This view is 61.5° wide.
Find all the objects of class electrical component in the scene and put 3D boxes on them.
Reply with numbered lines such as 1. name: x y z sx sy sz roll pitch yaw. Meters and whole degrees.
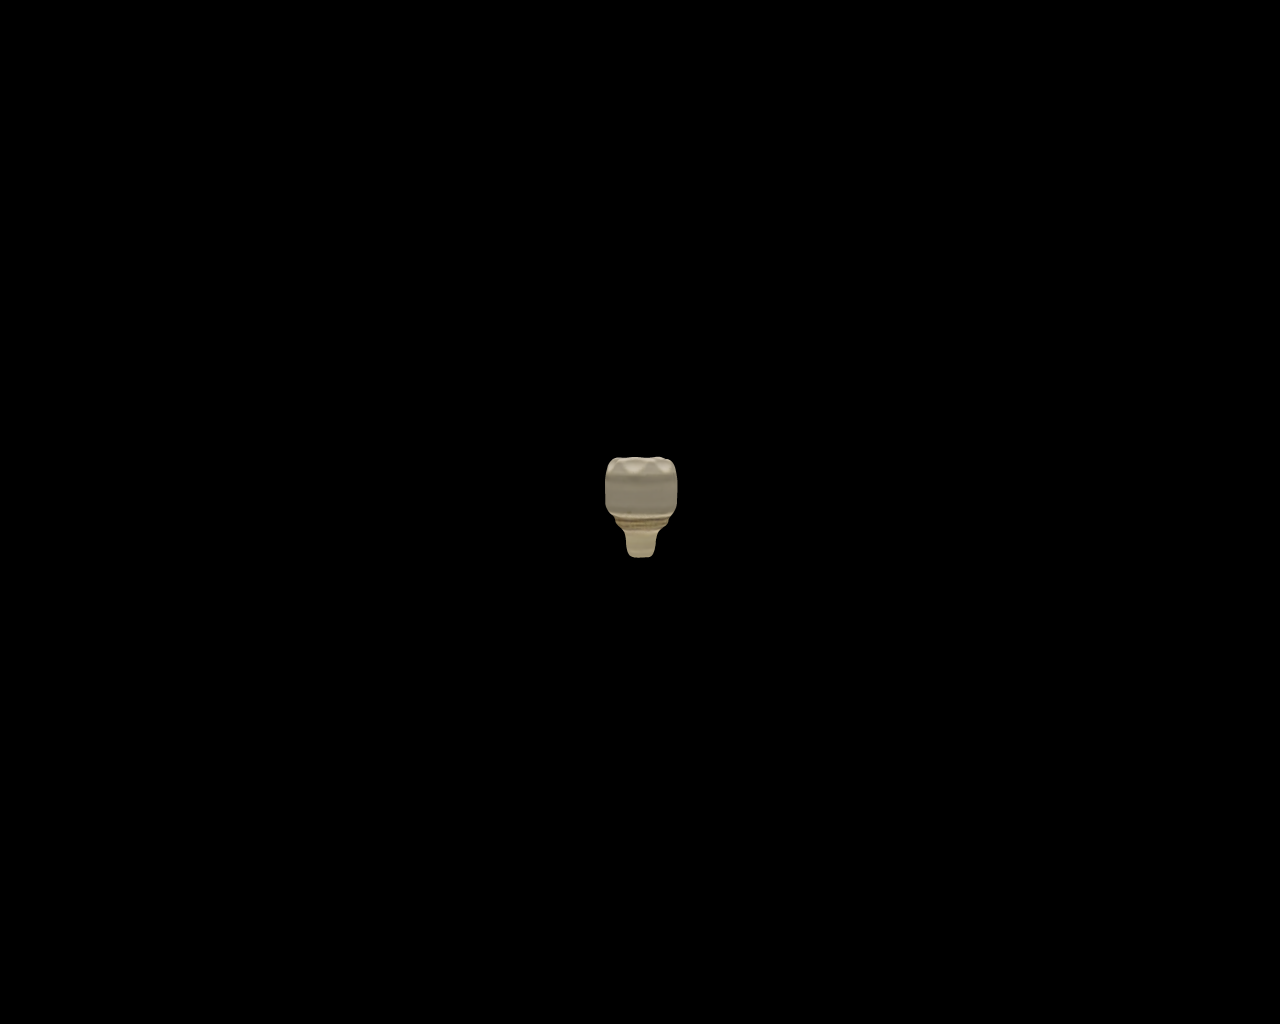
1. electrical component: 0.001 -0.003 0.650 0.043 0.062 0.043 0 5 0
